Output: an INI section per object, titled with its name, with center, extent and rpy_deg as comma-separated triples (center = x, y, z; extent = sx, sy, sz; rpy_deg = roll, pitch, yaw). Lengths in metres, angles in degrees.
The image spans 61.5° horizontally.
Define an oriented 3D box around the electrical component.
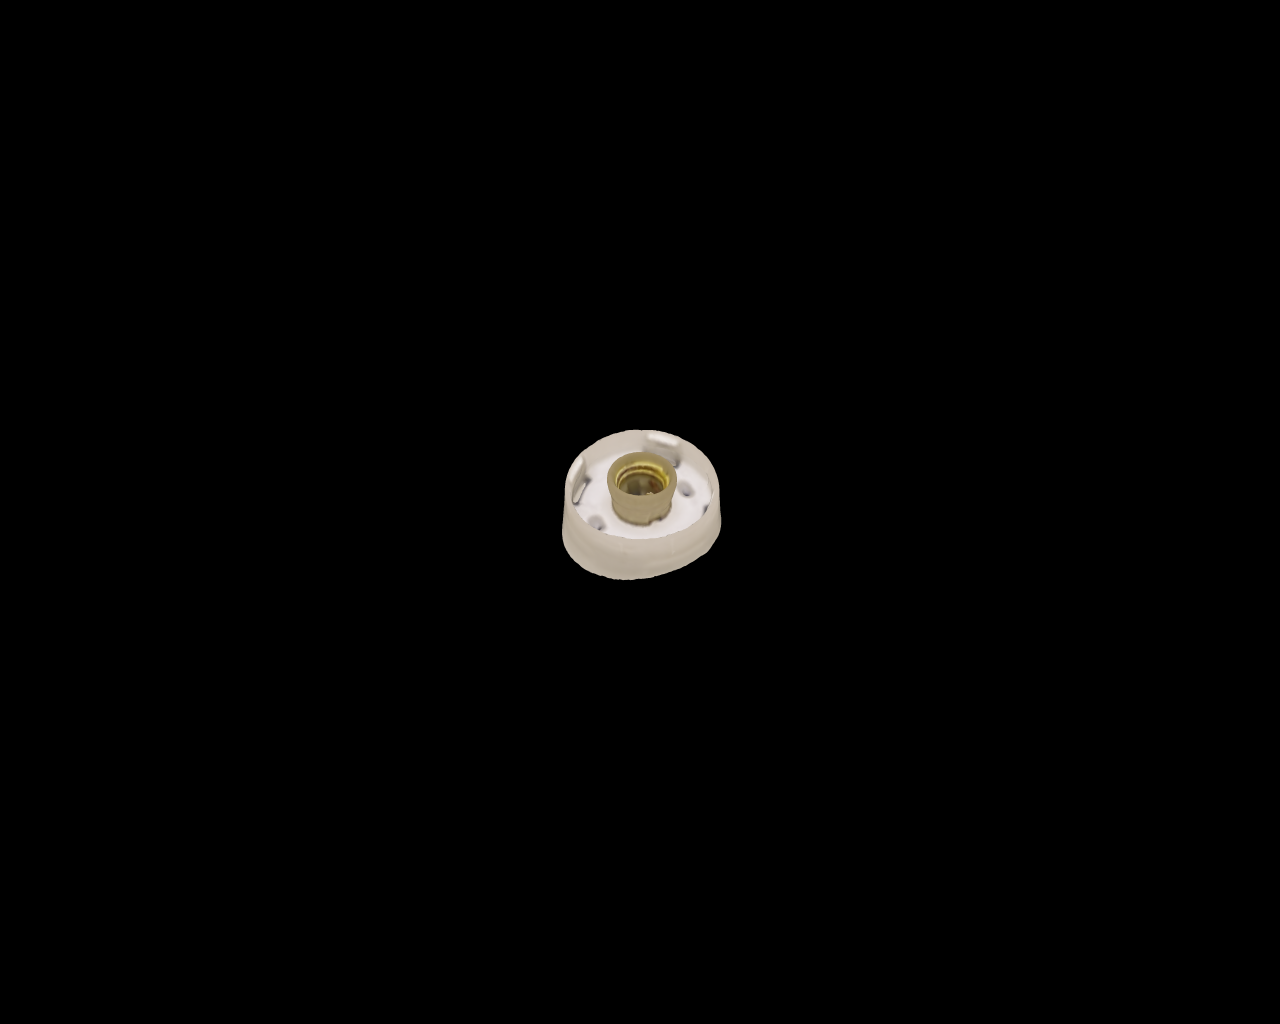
[electrical component]
center = 0.001, -0.003, 0.650
extent = 0.099, 0.099, 0.064
rpy_deg = 0, -40, 0
